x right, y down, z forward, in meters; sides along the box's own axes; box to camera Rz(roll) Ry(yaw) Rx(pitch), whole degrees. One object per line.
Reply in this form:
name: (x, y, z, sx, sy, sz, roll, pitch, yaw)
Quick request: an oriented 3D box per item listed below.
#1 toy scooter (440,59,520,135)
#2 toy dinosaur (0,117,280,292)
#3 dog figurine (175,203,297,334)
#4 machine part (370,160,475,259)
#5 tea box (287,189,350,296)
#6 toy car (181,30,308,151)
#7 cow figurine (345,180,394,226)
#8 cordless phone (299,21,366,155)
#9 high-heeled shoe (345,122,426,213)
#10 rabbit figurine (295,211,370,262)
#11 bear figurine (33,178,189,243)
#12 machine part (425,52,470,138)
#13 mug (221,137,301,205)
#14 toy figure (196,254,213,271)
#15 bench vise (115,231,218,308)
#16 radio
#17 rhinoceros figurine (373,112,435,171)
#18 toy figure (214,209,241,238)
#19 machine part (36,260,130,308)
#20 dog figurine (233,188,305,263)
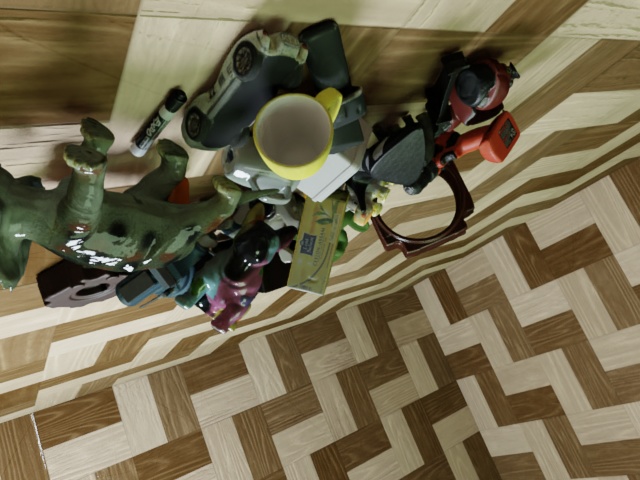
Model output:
toy scooter: (0.270, -0.239, 0.893, 0.135, 0.075, 0.184, -18, 168, -21)
toy dinosaur: (-0.228, -0.022, 0.630, 0.404, 0.131, 0.192, 14, 120, -45)
dog figurine: (-0.134, 0.047, 0.926, 0.219, 0.108, 0.191, -53, 177, -3)
machine part: (0.200, -0.078, 1.112, 0.201, 0.201, 0.087, -23, 167, 3)
tea box: (-0.002, -0.003, 0.919, 0.068, 0.169, 0.098, 13, -165, 3)
toy car: (-0.093, -0.169, 0.628, 0.073, 0.056, 0.202, 0, 153, -43)
cow figurine: (0.079, -0.092, 1.005, 0.167, 0.098, 0.068, -50, 166, -54)
cordless phone: (-0.018, -0.184, 0.682, 0.147, 0.089, 0.184, -22, 155, 3)
high-heeled shoe: (0.095, -0.147, 0.849, 0.086, 0.145, 0.248, 4, 152, -21)
rabbit figurine: (0.037, -0.026, 1.247, 0.159, 0.121, 0.170, -20, 151, -26)
bear figurine: (-0.284, -0.038, 0.741, 0.195, 0.132, 0.120, 17, 131, -38)
machine part: (0.191, -0.228, 0.830, 0.039, 0.084, 0.138, 2, 154, -4)
mug: (-0.087, -0.103, 0.793, 0.107, 0.109, 0.081, 4, 156, -35)
toy figure: (-0.277, 0.070, 1.159, 0.082, 0.089, 0.180, -50, -177, -30)
bench vise: (-0.254, 0.025, 0.974, 0.223, 0.129, 0.240, -45, -177, 21)
radio: (-0.121, 0.040, 1.109, 0.131, 0.073, 0.230, -16, -163, -31)
rhinoceros figurine: (0.146, -0.155, 0.926, 0.073, 0.112, 0.190, -26, -174, -7)
toy figure: (-0.171, -0.039, 0.988, 0.064, 0.058, 0.154, -57, 159, 4)
machine part: (-0.430, 0.076, 1.007, 0.179, 0.056, 0.179, -21, 167, -5)
dog figurine: (-0.073, -0.067, 1.014, 0.190, 0.121, 0.172, -62, 167, -57)
